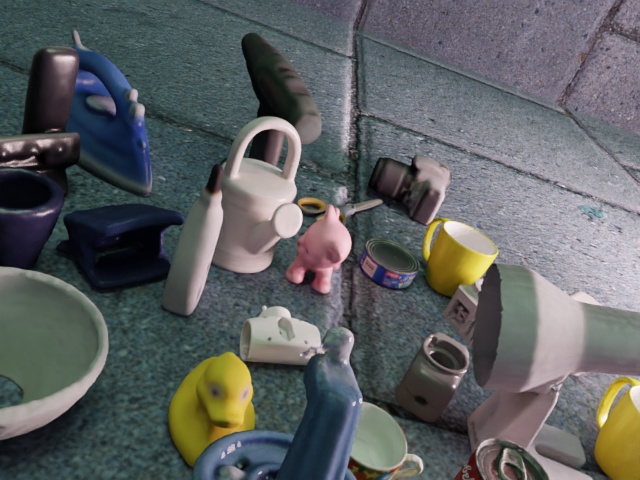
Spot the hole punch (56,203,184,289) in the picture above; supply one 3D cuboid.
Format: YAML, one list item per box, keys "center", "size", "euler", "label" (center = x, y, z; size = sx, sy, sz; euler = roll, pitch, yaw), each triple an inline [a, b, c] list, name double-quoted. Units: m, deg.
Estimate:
- center: [-0.223, -0.011, 0.641]
  size: [0.109, 0.091, 0.100]
  euler: [-14, 46, -46]
  label: "hole punch"

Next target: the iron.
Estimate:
- center: [-0.305, -0.188, 0.822]
  size: [0.257, 0.141, 0.119]
  euler: [39, 34, 26]
  label: "iron"

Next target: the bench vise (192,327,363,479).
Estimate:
- center: [-0.007, 0.176, 0.352]
  size: [0.122, 0.220, 0.207]
  euler: [3, 35, -29]
  label: "bench vise"

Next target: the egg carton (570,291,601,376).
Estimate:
- center: [0.378, 0.133, 0.833]
  size: [0.151, 0.069, 0.107]
  euler: [-13, 45, -45]
  label: "egg carton"

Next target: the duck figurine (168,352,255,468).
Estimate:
- center: [-0.087, 0.135, 0.500]
  size: [0.078, 0.086, 0.104]
  euler: [10, 32, -21]
  label: "duck figurine"

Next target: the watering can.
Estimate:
- center: [-0.075, -0.058, 0.712]
  size: [0.172, 0.194, 0.101]
  euler: [37, 33, 25]
  label: "watering can"

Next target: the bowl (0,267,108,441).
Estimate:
- center: [-0.260, 0.099, 0.454]
  size: [0.167, 0.075, 0.167]
  euler: [17, 30, -10]
  label: "bowl"

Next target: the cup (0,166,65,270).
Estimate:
- center: [-0.324, -0.021, 0.584]
  size: [0.117, 0.095, 0.092]
  euler: [31, 31, 15]
  label: "cup"

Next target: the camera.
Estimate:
- center: [0.167, -0.117, 1.064]
  size: [0.137, 0.101, 0.143]
  euler: [22, 30, 0]
  label: "camera"

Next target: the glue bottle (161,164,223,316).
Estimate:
- center: [-0.128, -0.005, 0.612]
  size: [0.037, 0.173, 0.078]
  euler: [19, 30, -5]
  label: "glue bottle"

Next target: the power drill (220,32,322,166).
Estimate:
- center: [-0.088, -0.188, 0.900]
  size: [0.076, 0.208, 0.229]
  euler: [-5, 39, -39]
  label: "power drill"

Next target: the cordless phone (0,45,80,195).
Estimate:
- center: [-0.355, -0.143, 0.671]
  size: [0.094, 0.185, 0.148]
  euler: [36, 32, 23]
  label: "cordless phone"

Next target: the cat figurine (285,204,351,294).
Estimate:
- center: [0.007, 0.003, 0.746]
  size: [0.067, 0.118, 0.128]
  euler: [22, 30, -1]
  label: "cat figurine"

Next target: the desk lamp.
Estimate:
- center: [0.226, 0.140, 0.574]
  size: [0.203, 0.213, 0.118]
  euler: [21, 30, -3]
  label: "desk lamp"
